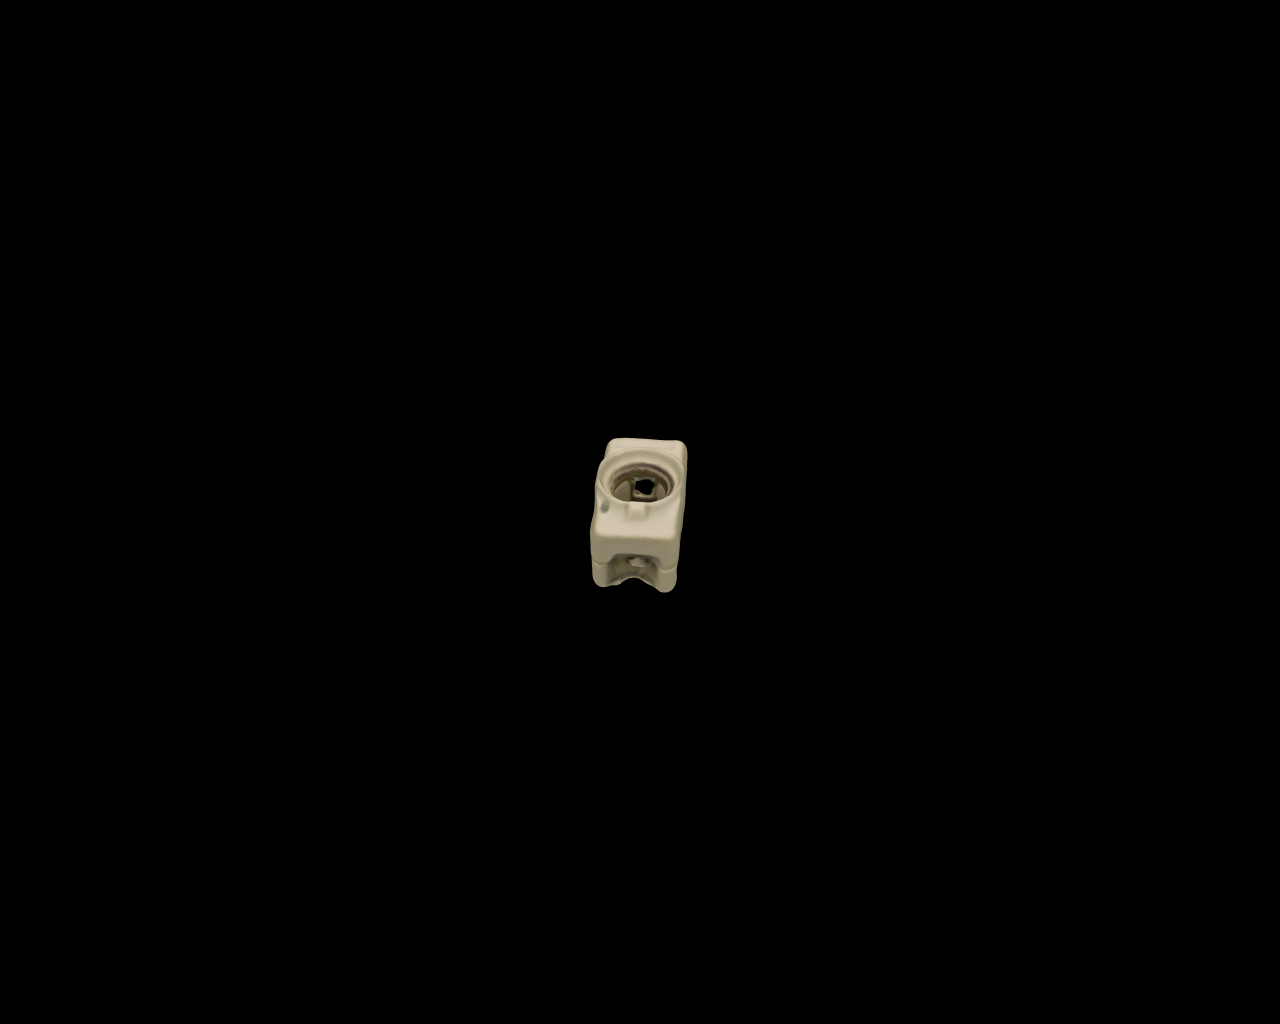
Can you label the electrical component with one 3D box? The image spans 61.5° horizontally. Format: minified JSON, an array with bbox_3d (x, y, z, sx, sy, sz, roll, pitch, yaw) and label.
[{"bbox_3d":[0.001,-0.003,0.650,0.050,0.055,0.090,4,44,4],"label":"electrical component"}]
